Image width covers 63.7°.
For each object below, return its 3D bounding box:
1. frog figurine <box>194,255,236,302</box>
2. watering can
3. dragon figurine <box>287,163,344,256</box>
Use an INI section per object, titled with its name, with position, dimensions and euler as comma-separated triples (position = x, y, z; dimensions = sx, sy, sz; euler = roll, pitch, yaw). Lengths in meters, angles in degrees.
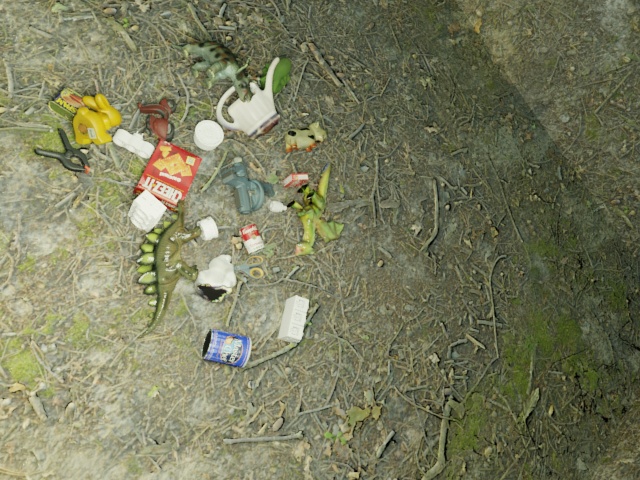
[frog figurine]
position = -0.359, 0.128, 1.779
dimensions = 0.137, 0.120, 0.163
euler = -3, 42, -2
[watering can]
position = -0.242, -0.546, 2.042
dimensions = 0.348, 0.104, 0.223
euler = -40, 101, -4
[dragon figurine]
position = 0.006, -0.104, 2.076
dimensions = 0.239, 0.121, 0.418
euler = 51, 57, -23
